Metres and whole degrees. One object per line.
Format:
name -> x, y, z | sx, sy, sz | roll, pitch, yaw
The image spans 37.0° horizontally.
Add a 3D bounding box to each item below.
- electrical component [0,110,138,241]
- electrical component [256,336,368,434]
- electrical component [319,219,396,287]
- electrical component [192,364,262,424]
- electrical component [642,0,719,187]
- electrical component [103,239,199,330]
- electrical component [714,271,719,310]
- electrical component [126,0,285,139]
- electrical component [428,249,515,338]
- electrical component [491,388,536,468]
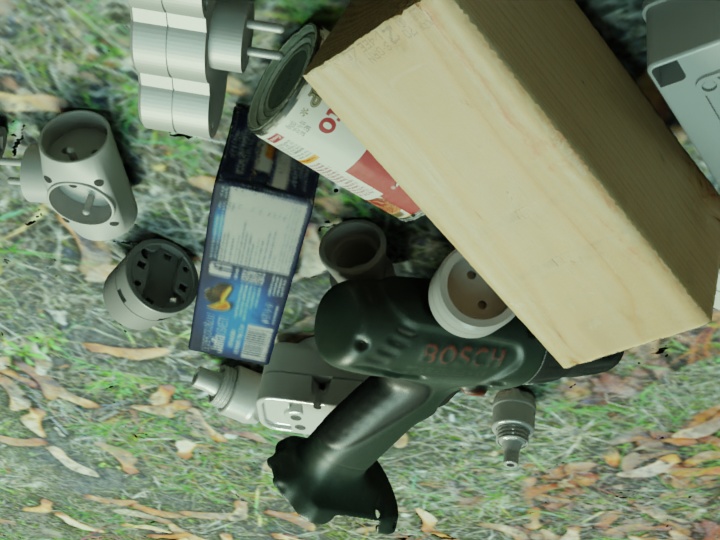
electrical component -> -0.186, -0.059, 0.673 | 0.079, 0.044, 0.077 | 5, 145, 7
electrical component -> -0.027, 0.091, 0.835 | 0.095, 0.059, 0.053 | 6, 145, 5
electrical component -> 0.000, 0.000, 0.712 | 0.045, 0.045, 0.055 | 0, 144, 13
electrical component -> -0.106, 0.098, 0.878 | 0.062, 0.043, 0.043 | 25, 143, -19
electrical component -> 0.206, -0.098, 0.513 | 0.109, 0.056, 0.109 | -17, 138, 33
electrical component -> -0.149, 0.012, 0.758 | 0.055, 0.055, 0.047 | 28, 145, -25
electrical component -> 0.271, 0.004, 0.645 | 0.138, 0.052, 0.073 | 0, 146, 12
electrical component -> -0.075, -0.122, 0.550 | 0.074, 0.052, 0.138 | 9, 145, 1
electrical component -> 0.108, 0.003, 0.654 | 0.138, 0.052, 0.073 | -17, 171, -6
electrical component -> 0.120, 0.126, 0.847 | 0.035, 0.061, 0.035 | 6, 145, 5
